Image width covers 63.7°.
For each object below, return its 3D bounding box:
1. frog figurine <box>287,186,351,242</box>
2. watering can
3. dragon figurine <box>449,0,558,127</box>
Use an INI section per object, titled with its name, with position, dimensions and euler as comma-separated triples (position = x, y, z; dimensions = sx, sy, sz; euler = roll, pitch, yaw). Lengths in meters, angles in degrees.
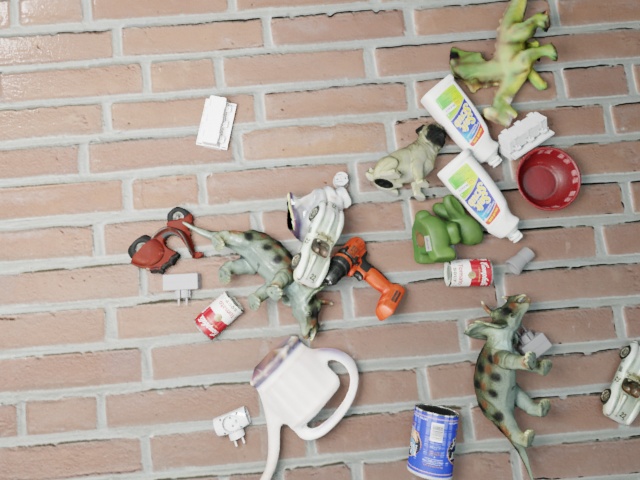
[frog figurine]
position = 0.004, -0.063, 1.243
dimensions = 0.160, 0.125, 0.135
euler = -9, 116, -10
[watering can]
position = -0.072, 0.373, 1.183
dimensions = 0.225, 0.103, 0.349
euler = 44, 83, 5
[dragon figurine]
position = 0.453, -0.484, 1.317
dimensions = 0.242, 0.121, 0.414
euler = -12, 80, 6
